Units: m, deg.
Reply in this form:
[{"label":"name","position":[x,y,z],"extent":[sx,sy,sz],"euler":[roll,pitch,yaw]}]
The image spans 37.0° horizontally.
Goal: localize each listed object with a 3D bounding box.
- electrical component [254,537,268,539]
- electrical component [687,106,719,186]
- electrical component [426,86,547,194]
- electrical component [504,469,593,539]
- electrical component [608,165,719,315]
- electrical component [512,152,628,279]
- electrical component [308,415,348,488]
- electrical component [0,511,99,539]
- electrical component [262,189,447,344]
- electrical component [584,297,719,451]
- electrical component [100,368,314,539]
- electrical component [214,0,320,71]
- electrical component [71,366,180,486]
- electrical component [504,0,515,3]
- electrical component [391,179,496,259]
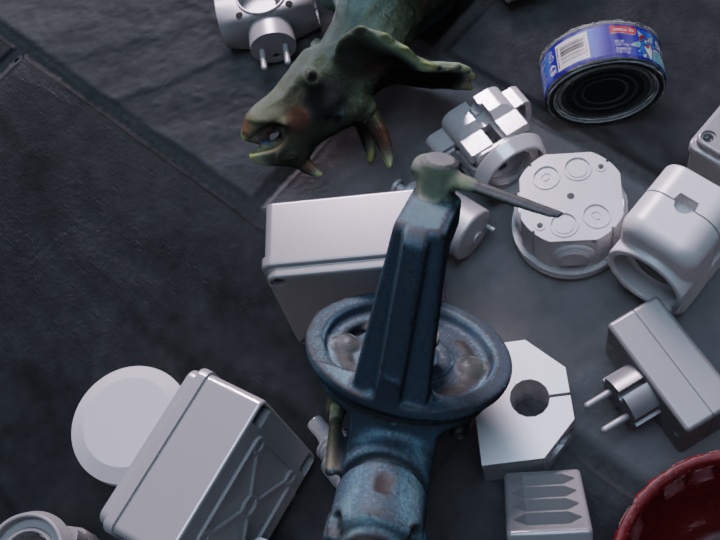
[{"label":"electrical component","position":[0.003,0.241,0.622],"extent":[0.186,0.060,0.105],"euler":[19,69,18]},{"label":"electrical component","position":[0.297,-0.084,0.728],"extent":[0.109,0.056,0.108],"euler":[37,76,23]},{"label":"electrical component","position":[0.095,-0.087,0.765],"extent":[0.078,0.058,0.057],"euler":[-31,61,-5]},{"label":"electrical component","position":[0.112,0.170,0.635],"extent":[0.047,0.083,0.075],"euler":[-4,102,8]},{"label":"electrical component","position":[0.199,-0.014,0.690],"extent":[0.054,0.095,0.059],"euler":[36,75,23]},{"label":"electrical component","position":[0.144,-0.039,0.736],"extent":[0.080,0.051,0.080],"euler":[-4,64,8]},{"label":"electrical component","position":[-0.012,0.120,0.698],"extent":[0.035,0.035,0.061],"euler":[-39,62,-9]},{"label":"electrical component","position":[-0.203,0.187,0.687],"extent":[0.078,0.057,0.058],"euler":[4,65,12]},{"label":"electrical component","position":[0.000,0.000,0.712],"extent":[0.109,0.108,0.056],"euler":[-5,61,8]},{"label":"electrical component","position":[0.179,0.075,0.678],"extent":[0.076,0.047,0.083],"euler":[-30,63,-5]},{"label":"electrical component","position":[-0.089,0.132,0.656],"extent":[0.056,0.108,0.108],"euler":[22,70,26]},{"label":"electrical component","position":[-0.071,-0.192,0.852],"extent":[0.077,0.044,0.079],"euler":[-12,63,4]},{"label":"electrical component","position":[-0.146,0.109,0.718],"extent":[0.080,0.051,0.080],"euler":[-4,64,8]},{"label":"electrical component","position":[0.135,-0.237,0.837],"extent":[0.081,0.043,0.043],"euler":[-21,63,0]},{"label":"electrical component","position":[0.055,-0.040,0.759],"extent":[0.078,0.040,0.040],"euler":[34,75,23]}]
